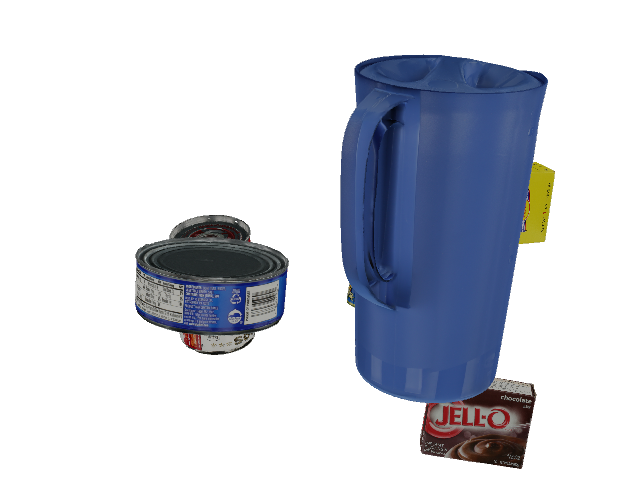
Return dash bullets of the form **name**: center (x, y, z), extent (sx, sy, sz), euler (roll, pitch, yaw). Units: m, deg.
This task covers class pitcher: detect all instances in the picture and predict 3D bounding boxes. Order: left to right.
- **pitcher**: center (0.078, -0.007, 0.770), extent (0.149, 0.243, 0.145), euler (0, 20, -7)

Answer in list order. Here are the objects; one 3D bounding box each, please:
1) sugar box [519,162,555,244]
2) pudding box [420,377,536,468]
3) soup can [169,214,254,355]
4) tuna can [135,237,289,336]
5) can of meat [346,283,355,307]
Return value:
- **sugar box**: center (0.188, -0.039, 1.254), extent (0.176, 0.093, 0.048), euler (-6, 21, -26)
- **pudding box**: center (0.170, 0.192, 1.155), extent (0.113, 0.090, 0.039), euler (7, 21, 3)
- **soup can**: center (-0.091, 0.038, 0.916), extent (0.068, 0.102, 0.068), euler (-1, 28, 0)
- **tuna can**: center (-0.062, 0.025, 0.602), extent (0.086, 0.034, 0.086), euler (4, 14, -1)
- **can of meat**: center (0.064, 0.022, 1.099), extent (0.057, 0.084, 0.102), euler (11, 16, 11)
